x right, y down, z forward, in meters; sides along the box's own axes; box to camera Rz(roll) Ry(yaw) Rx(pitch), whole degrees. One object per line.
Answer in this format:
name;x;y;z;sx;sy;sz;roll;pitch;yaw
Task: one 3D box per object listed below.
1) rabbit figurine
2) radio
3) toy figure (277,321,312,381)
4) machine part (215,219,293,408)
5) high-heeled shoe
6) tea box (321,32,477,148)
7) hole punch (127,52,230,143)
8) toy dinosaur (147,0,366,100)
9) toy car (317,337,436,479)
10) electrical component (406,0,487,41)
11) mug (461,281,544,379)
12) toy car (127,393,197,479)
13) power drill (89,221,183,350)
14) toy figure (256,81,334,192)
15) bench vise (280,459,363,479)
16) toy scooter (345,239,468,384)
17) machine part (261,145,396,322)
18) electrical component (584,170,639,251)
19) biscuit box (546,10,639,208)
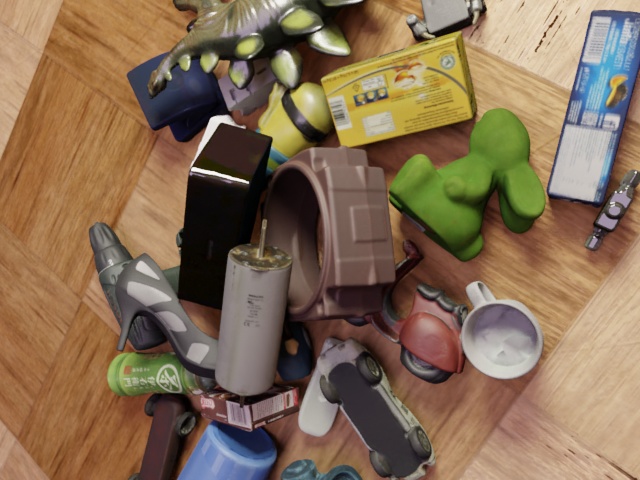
rabbit figurine;0.184;-0.071;0.619;0.159;0.121;0.170;42;92;15
radio;-0.125;-0.028;0.696;0.073;0.131;0.229;17;132;-3
toy figure;-0.053;0.119;0.757;0.064;0.058;0.154;-20;84;45
machine part;-0.080;0.095;0.643;0.079;0.079;0.243;20;112;24
high-heeled shoe;-0.170;0.110;0.756;0.249;0.086;0.145;15;66;-5
tea box;0.098;-0.182;0.664;0.170;0.068;0.098;-8;113;24
hole punch;-0.218;-0.226;0.820;0.116;0.092;0.142;-33;73;18
toy dinosaur;-0.032;-0.312;0.703;0.471;0.105;0.199;-33;66;7
toy car;0.071;0.220;0.689;0.073;0.056;0.201;-34;92;15
electrical component;0.158;-0.286;0.664;0.102;0.045;0.078;-9;88;25
mug;0.204;0.098;0.611;0.081;0.107;0.110;-41;70;18
toy car;-0.252;0.343;0.856;0.089;0.053;0.202;14;92;29
power drill;-0.267;0.047;0.848;0.207;0.086;0.232;-22;83;20
toy figure;-0.048;-0.135;0.743;0.089;0.082;0.180;46;106;22
bench vise;0.049;0.384;0.678;0.241;0.129;0.223;-19;81;31
toy scooter;0.116;0.080;0.670;0.184;0.075;0.135;35;106;26
machine part;-0.001;-0.002;0.662;0.201;0.087;0.201;-18;76;62
electrical component;0.316;-0.030;0.580;0.021;0.063;0.094;31;104;22
biscuit box;0.302;-0.140;0.587;0.059;0.063;0.202;15;96;25
